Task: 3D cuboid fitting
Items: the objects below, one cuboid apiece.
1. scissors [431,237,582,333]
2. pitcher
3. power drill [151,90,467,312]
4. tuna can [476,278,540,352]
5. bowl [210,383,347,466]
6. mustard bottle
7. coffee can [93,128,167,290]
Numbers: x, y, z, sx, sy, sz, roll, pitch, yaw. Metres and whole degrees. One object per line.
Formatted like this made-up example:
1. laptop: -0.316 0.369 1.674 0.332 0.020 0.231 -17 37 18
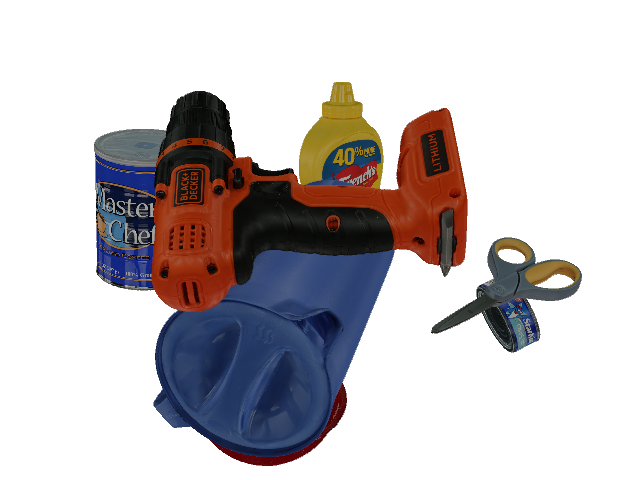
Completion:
1. scissors: 0.149 0.036 0.950 0.201 0.016 0.096 -9 38 -34
2. pitcher: -0.029 0.051 0.844 0.149 0.145 0.242 12 30 14
3. power drill: -0.010 -0.036 0.656 0.187 0.057 0.184 -6 44 2
4. tuna can: 0.210 0.082 1.204 0.033 0.086 0.086 -26 3 -7
5. bowl: -0.054 0.176 1.077 0.162 0.055 0.162 1 31 -1
6. mustard bottle: 0.022 -0.065 1.087 0.096 0.192 0.058 -12 19 -36
7. coffee can: -0.180 -0.033 1.099 0.103 0.140 0.103 3 23 -2
